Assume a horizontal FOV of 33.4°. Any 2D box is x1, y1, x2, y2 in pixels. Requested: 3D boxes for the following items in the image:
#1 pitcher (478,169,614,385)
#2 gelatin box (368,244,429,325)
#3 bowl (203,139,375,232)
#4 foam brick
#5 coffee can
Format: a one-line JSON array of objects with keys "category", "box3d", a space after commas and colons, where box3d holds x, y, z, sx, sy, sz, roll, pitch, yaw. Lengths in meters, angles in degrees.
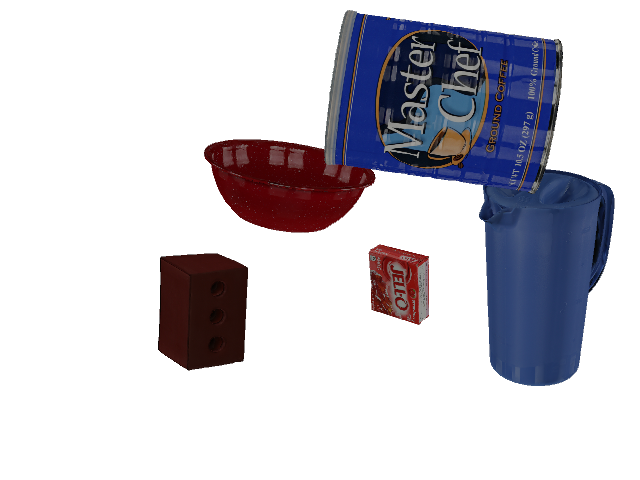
[{"category": "pitcher", "box3d": [0.267, 0.042, 1.267, 0.149, 0.243, 0.144, 4, 24, 14]}, {"category": "gelatin box", "box3d": [0.100, 0.055, 1.353, 0.073, 0.089, 0.030, 16, 33, 33]}, {"category": "bowl", "box3d": [-0.032, -0.048, 1.000, 0.162, 0.055, 0.162, 8, 19, -3]}, {"category": "foam brick", "box3d": [-0.092, 0.053, 0.829, 0.052, 0.078, 0.051, -6, 15, -34]}, {"category": "coffee can", "box3d": [0.079, -0.091, 0.705, 0.140, 0.103, 0.103, 9, 0, 3]}]
